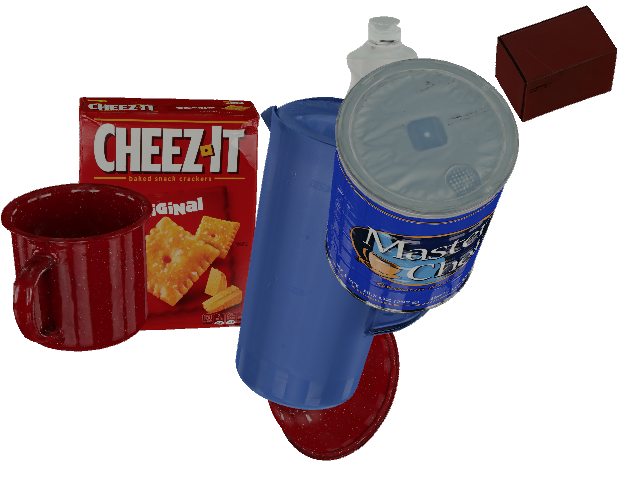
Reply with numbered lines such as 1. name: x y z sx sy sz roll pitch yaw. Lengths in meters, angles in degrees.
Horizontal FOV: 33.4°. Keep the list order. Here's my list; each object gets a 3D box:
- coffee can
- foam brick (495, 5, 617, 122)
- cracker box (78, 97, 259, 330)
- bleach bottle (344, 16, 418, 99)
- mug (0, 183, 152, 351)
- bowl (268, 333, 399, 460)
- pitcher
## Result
1. coffee can: 0.057 -0.029 0.654 0.103 0.103 0.140 0 -26 -2
2. foam brick: 0.183 -0.138 0.832 0.078 0.051 0.053 -19 -31 -5
3. cracker box: -0.144 -0.022 1.006 0.164 0.214 0.072 0 20 -13
4. bleach bottle: 0.049 -0.095 1.055 0.103 0.251 0.068 7 28 12
5. mug: -0.155 0.022 0.670 0.093 0.081 0.117 8 25 13
6. bowl: -0.002 0.130 1.043 0.162 0.162 0.055 0 -18 45
7. pitcher: 0.012 0.016 0.868 0.144 0.243 0.149 5 24 -18
